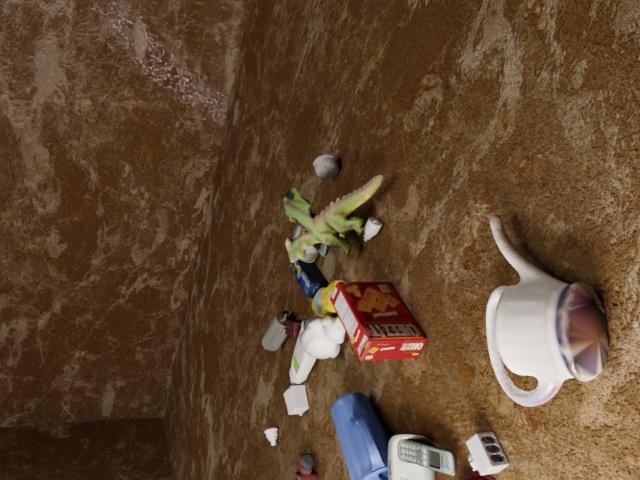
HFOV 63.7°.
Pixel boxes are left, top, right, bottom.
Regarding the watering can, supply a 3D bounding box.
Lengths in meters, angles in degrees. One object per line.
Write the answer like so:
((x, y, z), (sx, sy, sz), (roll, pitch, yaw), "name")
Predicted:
((0.374, 0.111, 0.897), (0.222, 0.104, 0.351), (-18, 68, 60), "watering can")

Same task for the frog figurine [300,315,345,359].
((0.019, 0.295, 1.556), (0.158, 0.124, 0.137), (-17, 103, 52), "frog figurine")

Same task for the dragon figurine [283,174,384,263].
((0.005, -0.076, 1.504), (0.125, 0.242, 0.401), (-74, 6, -53), "dragon figurine")
